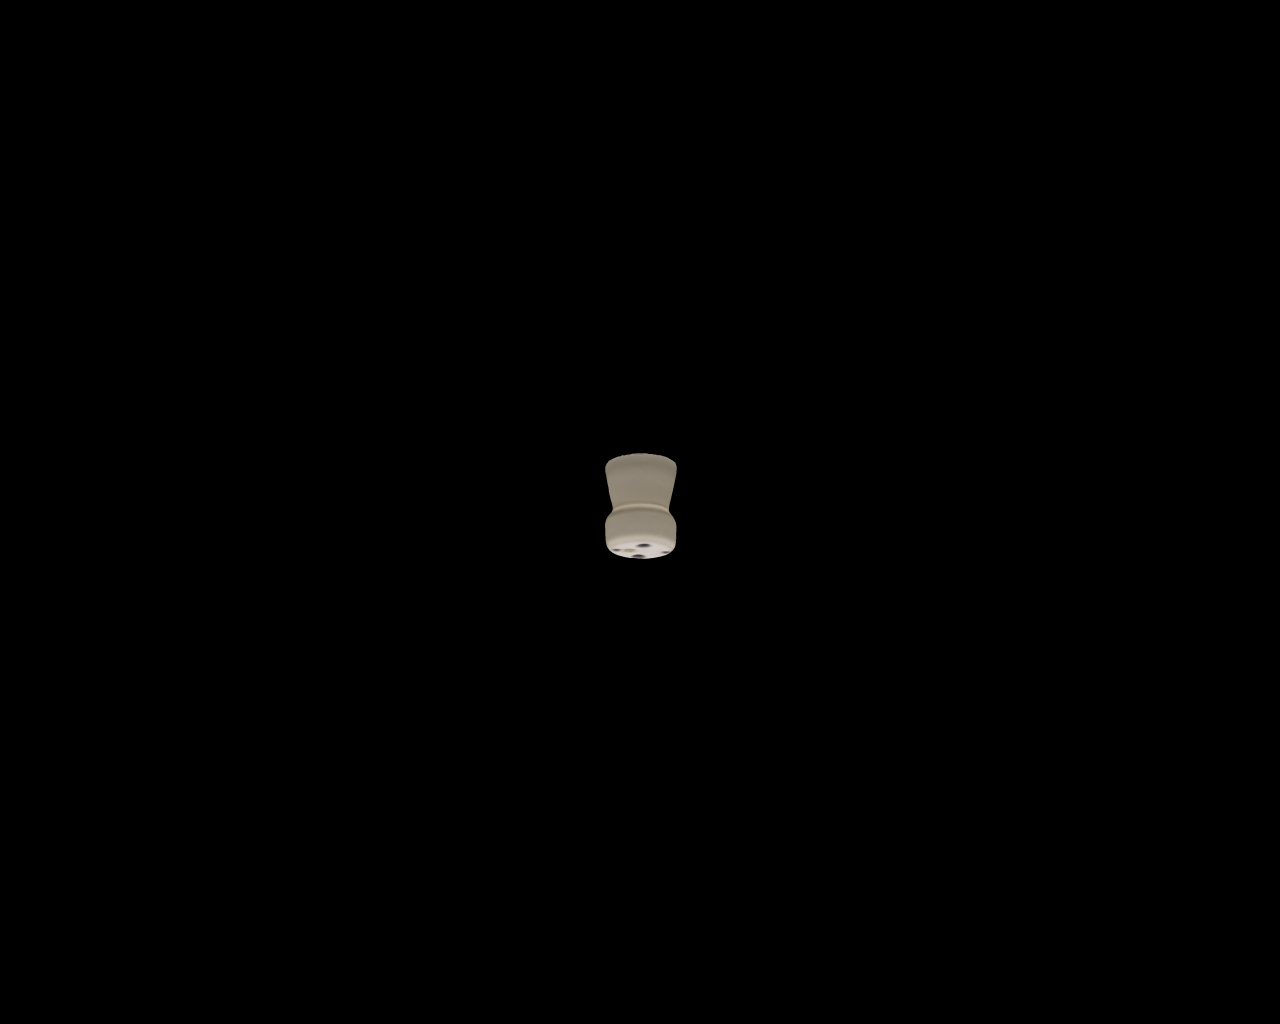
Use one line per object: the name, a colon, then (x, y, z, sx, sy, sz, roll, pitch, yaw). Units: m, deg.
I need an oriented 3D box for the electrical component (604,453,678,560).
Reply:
electrical component: (0.001, -0.003, 0.650, 0.045, 0.055, 0.044, 0, -18, 0)
